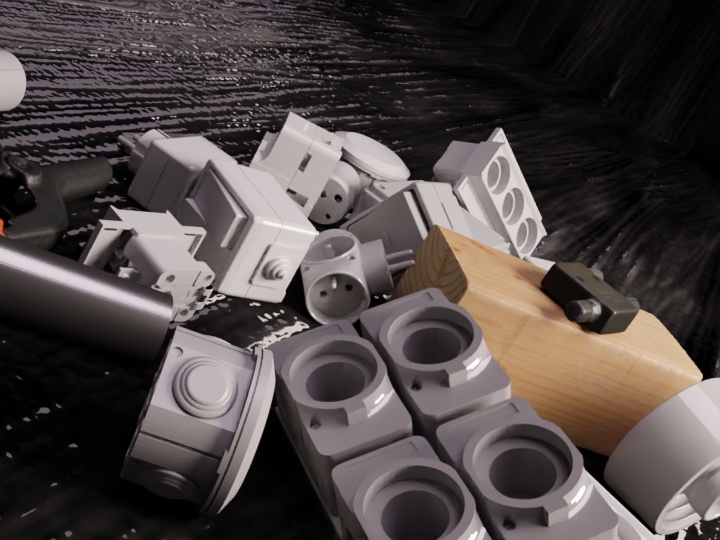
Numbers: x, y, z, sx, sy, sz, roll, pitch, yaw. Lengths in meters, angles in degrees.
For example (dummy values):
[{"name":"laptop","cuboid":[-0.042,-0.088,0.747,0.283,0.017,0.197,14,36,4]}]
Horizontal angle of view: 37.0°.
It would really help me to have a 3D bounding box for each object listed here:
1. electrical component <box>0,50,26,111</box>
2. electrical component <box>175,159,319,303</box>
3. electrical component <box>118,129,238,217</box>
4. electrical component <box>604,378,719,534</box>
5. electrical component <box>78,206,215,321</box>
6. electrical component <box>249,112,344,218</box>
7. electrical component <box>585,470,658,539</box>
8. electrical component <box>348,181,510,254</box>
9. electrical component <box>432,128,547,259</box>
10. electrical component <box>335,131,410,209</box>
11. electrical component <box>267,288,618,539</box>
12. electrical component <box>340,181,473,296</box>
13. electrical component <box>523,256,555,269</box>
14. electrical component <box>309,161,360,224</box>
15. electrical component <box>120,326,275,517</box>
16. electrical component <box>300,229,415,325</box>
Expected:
[{"name":"electrical component","cuboid":[-0.272,-0.128,0.734,0.043,0.043,0.081,35,21,12]},{"name":"electrical component","cuboid":[-0.079,-0.024,0.725,0.061,0.061,0.096,12,27,-41]},{"name":"electrical component","cuboid":[-0.143,-0.077,0.784,0.077,0.047,0.066,36,21,14]},{"name":"electrical component","cuboid":[0.225,0.131,0.718,0.108,0.108,0.060,8,36,-46]},{"name":"electrical component","cuboid":[-0.125,-0.002,0.642,0.081,0.042,0.064,1,38,-52]},{"name":"electrical component","cuboid":[-0.058,-0.068,0.818,0.056,0.089,0.050,27,21,-8]},{"name":"electrical component","cuboid":[0.119,0.157,0.569,0.079,0.063,0.121,4,33,-50]},{"name":"electrical component","cuboid":[0.058,-0.025,0.921,0.109,0.056,0.109,38,22,20]},{"name":"electrical component","cuboid":[0.121,-0.064,1.015,0.063,0.078,0.121,14,-32,41]},{"name":"electrical component","cuboid":[0.002,-0.092,1.010,0.080,0.051,0.080,26,21,-11]},{"name":"electrical component","cuboid":[0.033,0.092,0.535,0.105,0.060,0.186,-19,40,-14]},{"name":"electrical component","cuboid":[0.030,-0.021,0.832,0.061,0.096,0.061,-4,69,-57]},{"name":"electrical component","cuboid":[0.179,0.031,0.967,0.066,0.047,0.076,11,28,-42]},{"name":"electrical component","cuboid":[-0.026,-0.066,0.921,0.045,0.045,0.055,30,21,-2]},{"name":"electrical component","cuboid":[-0.074,0.068,0.494,0.051,0.080,0.080,21,22,-10]},{"name":"electrical component","cuboid":[0.000,0.000,0.767,0.079,0.044,0.077,-14,24,4]}]
